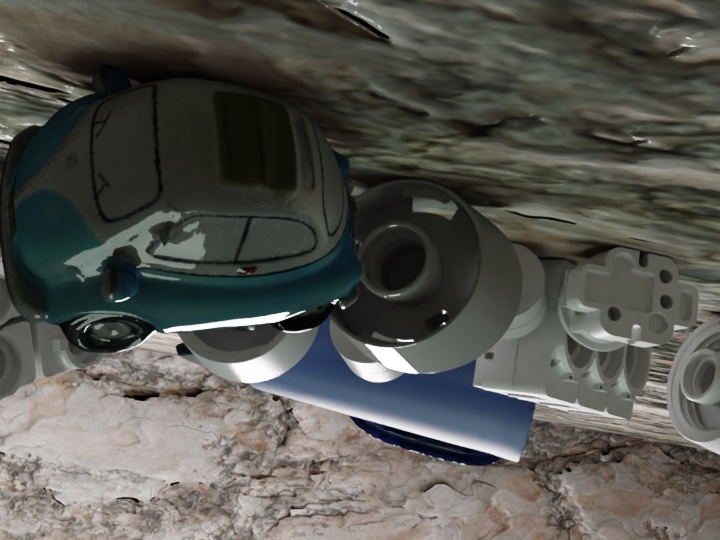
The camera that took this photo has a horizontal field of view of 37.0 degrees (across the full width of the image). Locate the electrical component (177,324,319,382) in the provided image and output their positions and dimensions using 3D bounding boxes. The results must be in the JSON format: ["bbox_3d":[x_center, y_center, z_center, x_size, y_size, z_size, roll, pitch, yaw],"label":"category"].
[{"bbox_3d":[-0.087,0.024,0.790,0.108,0.108,0.060,7,165,12],"label":"electrical component"}]

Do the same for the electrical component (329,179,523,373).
[{"bbox_3d":[0.029,0.003,0.562,0.099,0.099,0.064,5,164,24],"label":"electrical component"}]

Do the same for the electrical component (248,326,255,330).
[{"bbox_3d":[-0.064,-0.005,0.638,0.044,0.079,0.077,0,165,14],"label":"electrical component"}]

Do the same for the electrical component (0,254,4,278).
[{"bbox_3d":[-0.226,-0.028,0.758,0.096,0.061,0.062,-7,163,35],"label":"electrical component"}]

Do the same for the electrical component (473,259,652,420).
[{"bbox_3d":[0.149,0.051,0.759,0.062,0.089,0.150,3,169,36],"label":"electrical component"}]

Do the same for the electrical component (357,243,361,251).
[{"bbox_3d":[-0.006,-0.015,0.634,0.055,0.048,0.066,4,-179,12],"label":"electrical component"}]

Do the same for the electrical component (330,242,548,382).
[{"bbox_3d":[0.047,0.021,0.667,0.138,0.052,0.073,-19,153,5],"label":"electrical component"}]

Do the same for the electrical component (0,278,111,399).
[{"bbox_3d":[-0.274,0.035,0.848,0.060,0.105,0.186,1,-169,27],"label":"electrical component"}]

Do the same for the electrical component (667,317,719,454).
[{"bbox_3d":[0.279,0.087,0.812,0.060,0.108,0.108,19,168,-21],"label":"electrical component"}]

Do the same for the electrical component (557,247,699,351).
[{"bbox_3d":[0.156,0.019,0.658,0.078,0.058,0.057,11,168,-14],"label":"electrical component"}]
